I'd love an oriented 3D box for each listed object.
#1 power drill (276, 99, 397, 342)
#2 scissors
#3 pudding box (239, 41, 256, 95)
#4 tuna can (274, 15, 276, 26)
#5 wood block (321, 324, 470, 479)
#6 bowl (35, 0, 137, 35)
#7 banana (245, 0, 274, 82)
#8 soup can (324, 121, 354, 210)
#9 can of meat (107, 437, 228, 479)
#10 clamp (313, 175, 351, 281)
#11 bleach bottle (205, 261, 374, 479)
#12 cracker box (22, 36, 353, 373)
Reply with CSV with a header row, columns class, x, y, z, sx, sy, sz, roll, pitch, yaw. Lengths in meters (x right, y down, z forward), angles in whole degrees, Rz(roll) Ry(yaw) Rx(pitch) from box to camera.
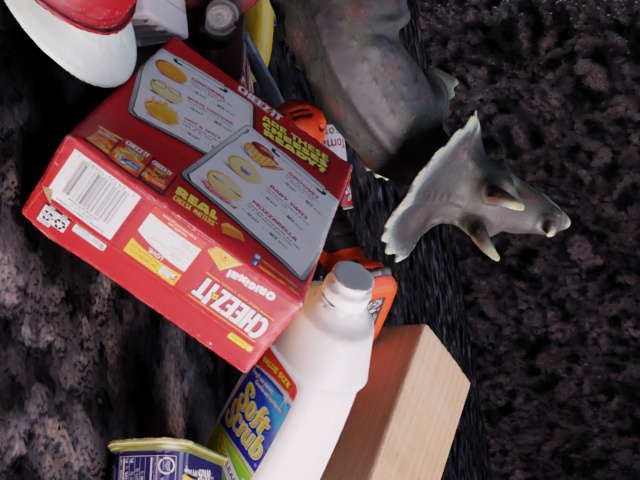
class,x,y,z,sx,sy,sz,roll,pitch,yaw
power drill,-0.006,0.001,0.907,0.184,0.057,0.188,103,-34,-56
scissors,-0.063,-0.170,0.986,0.201,0.016,0.096,61,2,-32
pudding box,-0.080,-0.110,0.940,0.090,0.039,0.113,79,12,-60
tuna can,-0.062,-0.269,1.134,0.086,0.034,0.086,-6,90,-77
wood block,0.041,0.178,0.872,0.090,0.091,0.206,52,46,-33
bowl,-0.137,-0.200,0.600,0.162,0.055,0.162,48,27,-35
banana,-0.063,-0.244,1.057,0.069,0.037,0.198,-127,-142,-79
soup can,-0.001,-0.083,1.232,0.068,0.068,0.102,-22,105,-77
can of meat,-0.099,0.178,0.694,0.102,0.057,0.084,53,34,-66
clamp,-0.009,0.027,1.071,0.164,0.036,0.210,-75,-179,-53
bleach bottle,-0.022,0.110,0.734,0.251,0.068,0.103,-67,-147,35
cracker box,-0.075,-0.033,0.694,0.164,0.072,0.213,36,26,-8
